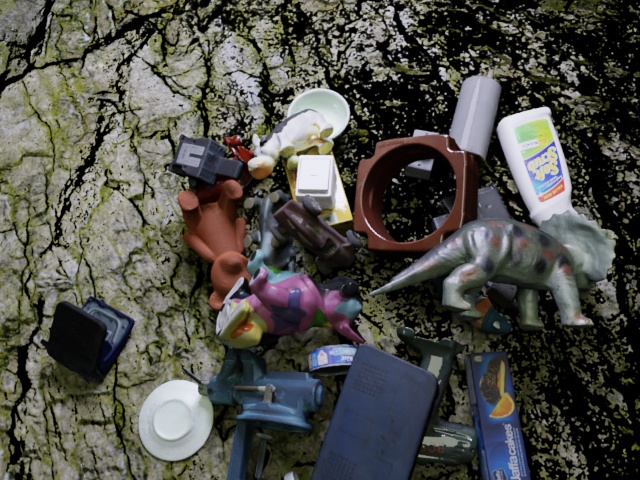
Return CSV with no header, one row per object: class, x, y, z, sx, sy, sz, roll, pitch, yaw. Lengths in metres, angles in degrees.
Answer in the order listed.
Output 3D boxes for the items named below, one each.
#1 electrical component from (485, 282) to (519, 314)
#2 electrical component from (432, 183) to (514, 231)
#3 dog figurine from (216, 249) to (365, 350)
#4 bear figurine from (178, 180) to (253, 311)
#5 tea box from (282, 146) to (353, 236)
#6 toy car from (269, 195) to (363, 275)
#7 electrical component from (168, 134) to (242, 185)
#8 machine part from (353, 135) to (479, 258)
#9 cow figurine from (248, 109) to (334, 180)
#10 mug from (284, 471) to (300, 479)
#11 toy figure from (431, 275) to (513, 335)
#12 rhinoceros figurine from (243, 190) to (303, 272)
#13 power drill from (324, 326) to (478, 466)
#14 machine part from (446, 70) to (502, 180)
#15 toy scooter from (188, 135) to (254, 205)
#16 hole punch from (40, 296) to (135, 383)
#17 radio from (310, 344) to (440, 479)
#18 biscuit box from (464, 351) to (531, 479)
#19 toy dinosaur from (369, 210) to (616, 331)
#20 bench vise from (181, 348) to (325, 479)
electrical component,0.309,0.084,0.910,0.094,0.021,0.063,38,36,10
electrical component,0.271,-0.028,0.956,0.134,0.058,0.115,-20,66,-3
dog figurine,-0.036,0.124,0.874,0.219,0.108,0.191,29,98,-17
bear figurine,-0.171,0.013,0.950,0.120,0.131,0.196,-14,60,-20
tea box,-0.004,-0.086,1.001,0.098,0.068,0.169,-14,67,0
toy car,-0.002,-0.003,0.902,0.089,0.202,0.053,-37,50,13
electrical component,-0.197,-0.134,0.928,0.119,0.047,0.074,19,86,30
machine part,0.165,-0.071,0.926,0.202,0.087,0.201,-1,79,33
cow figurine,-0.065,-0.179,0.973,0.167,0.068,0.098,-27,59,-9
mug,-0.026,0.398,0.792,0.081,0.107,0.109,-15,70,-2
toy figure,0.255,0.105,0.904,0.064,0.057,0.155,-29,64,-29
rhinoceros figurine,-0.080,0.005,0.953,0.073,0.112,0.190,-11,76,19
power drill,0.138,0.246,0.851,0.232,0.086,0.207,11,66,11
machine part,0.290,-0.220,1.019,0.079,0.079,0.243,14,73,11
toy scooter,-0.176,-0.133,1.003,0.184,0.135,0.075,-34,71,-6
hole punch,-0.403,0.168,0.944,0.142,0.092,0.115,25,103,12
radio,0.082,0.280,0.776,0.131,0.073,0.229,16,76,20
biscuit box,0.272,0.277,0.833,0.063,0.059,0.202,-5,68,4
toy dinosaur,0.282,0.032,0.817,0.405,0.131,0.192,12,70,-12
bench vise,-0.108,0.291,0.839,0.224,0.128,0.240,3,65,10
